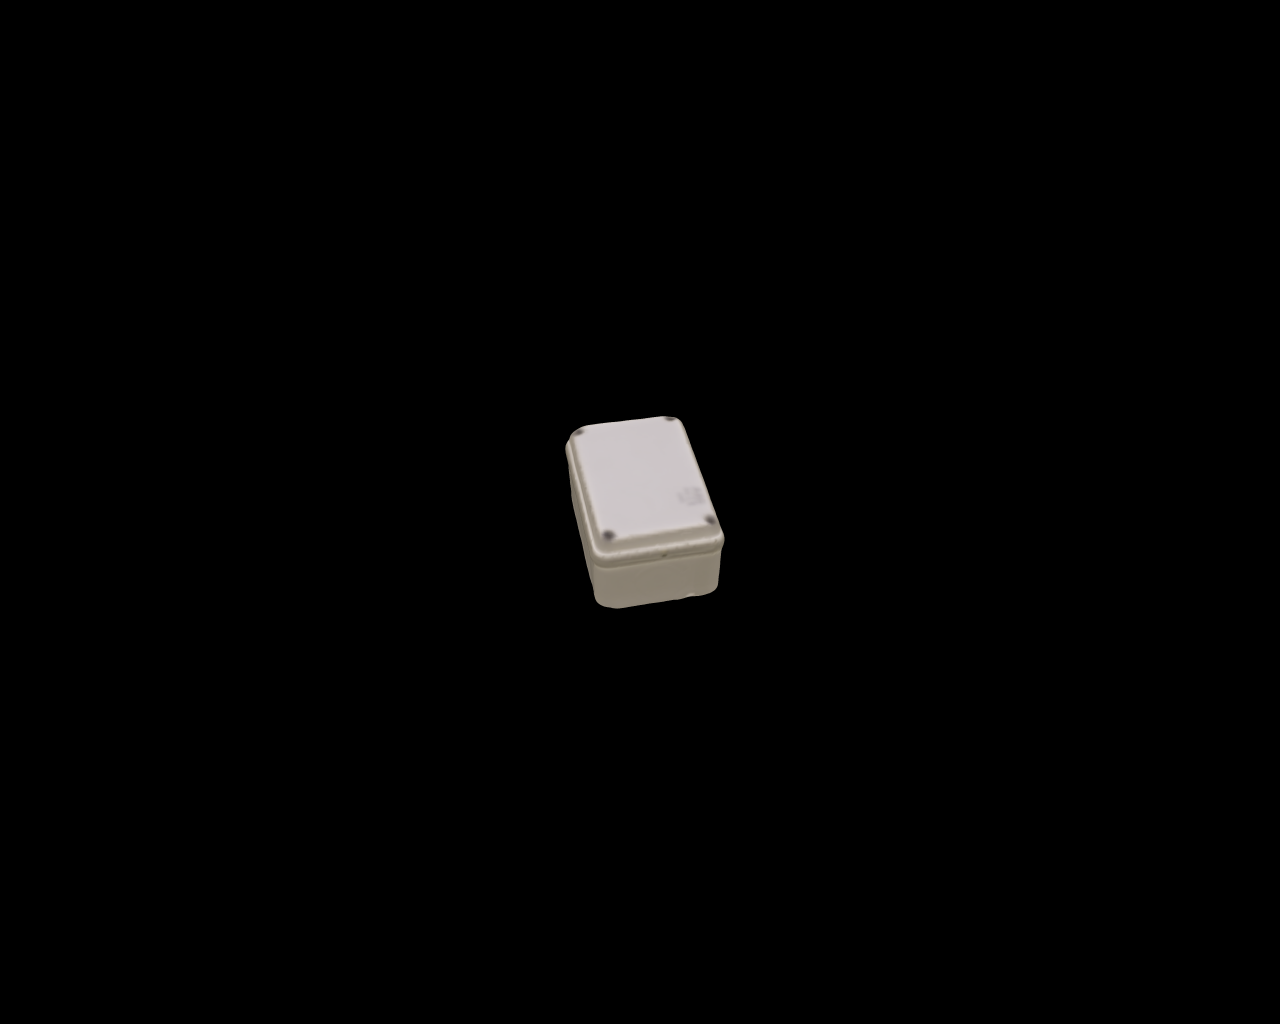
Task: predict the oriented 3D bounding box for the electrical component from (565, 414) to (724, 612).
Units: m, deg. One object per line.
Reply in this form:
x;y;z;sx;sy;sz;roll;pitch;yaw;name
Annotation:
0.001;-0.003;0.650;0.078;0.057;0.113;-8;44;-8;electrical component
